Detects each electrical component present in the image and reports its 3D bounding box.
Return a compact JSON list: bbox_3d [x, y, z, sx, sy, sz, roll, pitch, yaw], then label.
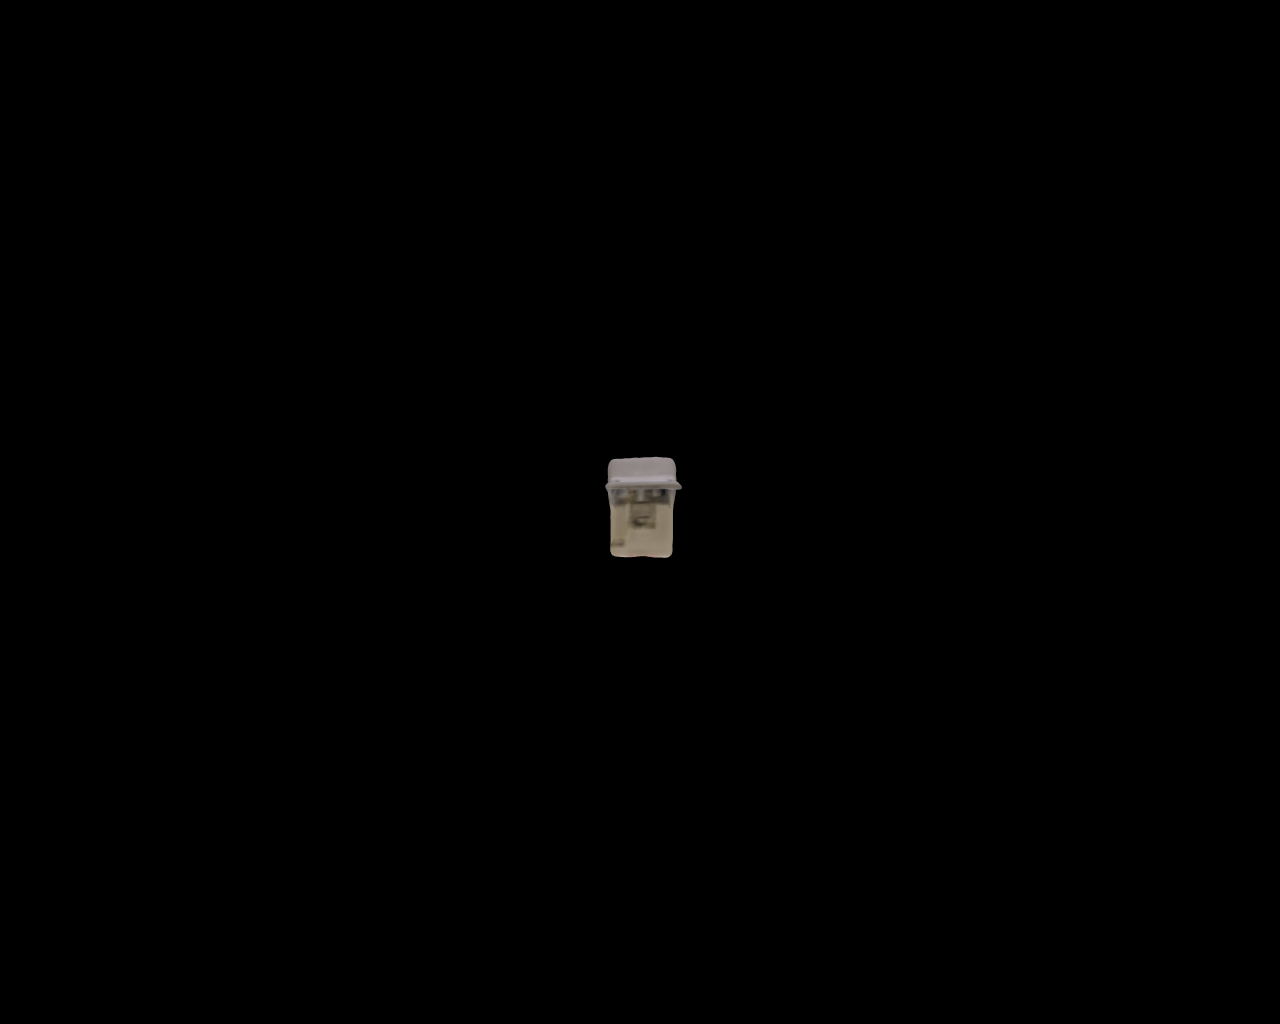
[{"bbox_3d":[0.001,-0.003,0.650,0.042,0.063,0.081,0,0,0],"label":"electrical component"}]
